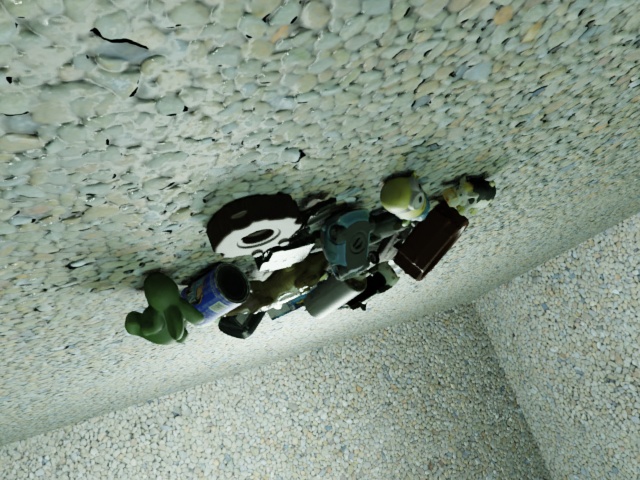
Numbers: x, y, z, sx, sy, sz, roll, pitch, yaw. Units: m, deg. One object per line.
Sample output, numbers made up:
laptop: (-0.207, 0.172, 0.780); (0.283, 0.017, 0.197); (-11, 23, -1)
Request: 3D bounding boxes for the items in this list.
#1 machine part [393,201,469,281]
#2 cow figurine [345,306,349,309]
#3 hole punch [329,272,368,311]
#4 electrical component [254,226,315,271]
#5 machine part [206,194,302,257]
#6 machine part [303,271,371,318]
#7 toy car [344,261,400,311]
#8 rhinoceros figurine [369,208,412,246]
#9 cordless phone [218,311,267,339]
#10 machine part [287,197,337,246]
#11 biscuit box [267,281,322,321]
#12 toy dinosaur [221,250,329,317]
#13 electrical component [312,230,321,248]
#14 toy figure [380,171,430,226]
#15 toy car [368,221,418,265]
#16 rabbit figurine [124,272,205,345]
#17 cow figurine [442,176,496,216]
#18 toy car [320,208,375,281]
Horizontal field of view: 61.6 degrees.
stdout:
machine part: (0.280, 0.004, 1.355); (0.201, 0.087, 0.201); (-51, 166, 8)
cow figurine: (0.110, 0.121, 1.585); (0.195, 0.127, 0.085); (-18, 160, -17)
hole punch: (0.080, 0.150, 1.648); (0.116, 0.142, 0.092); (-12, 161, 12)
electrical component: (-0.085, 0.020, 1.171); (0.115, 0.058, 0.134); (-10, 161, -23)
machine part: (-0.121, -0.023, 1.000); (0.179, 0.056, 0.179); (-18, 161, -6)
machine part: (0.035, 0.129, 1.330); (0.079, 0.079, 0.243); (-4, 155, -42)
toy car: (0.124, 0.123, 1.413); (0.056, 0.073, 0.202); (-29, 173, -47)
rhinoceros figurine: (0.120, -0.023, 1.260); (0.190, 0.073, 0.112); (-27, 171, 18)
cordless phone: (-0.236, 0.204, 1.465); (0.184, 0.088, 0.146); (-22, -151, 46)
machine part: (-0.025, -0.039, 1.063); (0.139, 0.039, 0.084); (-36, -177, 45)
biscuit box: (-0.070, 0.171, 1.616); (0.203, 0.059, 0.063); (-27, -171, 21)
toy dinosaur: (-0.053, 0.087, 1.350); (0.471, 0.105, 0.198); (-25, 170, -1)
electrical component: (-0.003, -0.004, 1.250); (0.094, 0.021, 0.063); (-11, 160, -25)
toy figure: (0.184, -0.079, 1.134); (0.089, 0.082, 0.180); (-26, 165, 12)
toy car: (0.191, 0.000, 1.368); (0.089, 0.053, 0.202); (-16, 147, -32)
rabbit figurine: (-0.335, 0.149, 1.140); (0.121, 0.159, 0.170); (-40, 154, -39)
cow figurine: (0.355, -0.108, 1.254); (0.098, 0.068, 0.167); (-37, 160, 30)
toy car: (0.051, 0.001, 1.177); (0.109, 0.161, 0.103); (-17, -152, -33)
